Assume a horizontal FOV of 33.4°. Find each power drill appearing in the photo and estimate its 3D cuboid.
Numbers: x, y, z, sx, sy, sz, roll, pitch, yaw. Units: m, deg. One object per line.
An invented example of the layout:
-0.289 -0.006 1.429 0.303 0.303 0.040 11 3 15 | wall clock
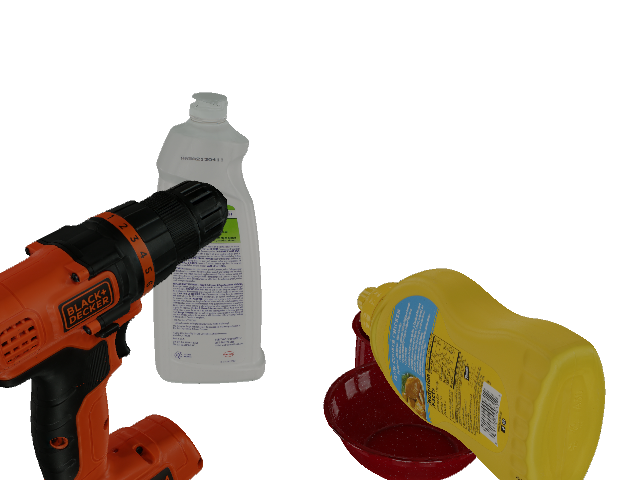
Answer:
-0.119 0.072 0.625 0.057 0.188 0.184 23 41 39 | power drill

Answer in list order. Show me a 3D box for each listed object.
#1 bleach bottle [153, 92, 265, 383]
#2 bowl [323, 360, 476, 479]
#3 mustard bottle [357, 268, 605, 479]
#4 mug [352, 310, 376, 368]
-0.092 -0.001 0.921 0.102 0.251 0.068 0 21 -13 | bleach bottle
0.083 0.172 0.971 0.162 0.055 0.162 0 27 0 | bowl
0.082 0.070 0.641 0.058 0.096 0.192 -14 26 -29 | mustard bottle
0.088 0.132 1.171 0.093 0.081 0.117 -24 39 -38 | mug
